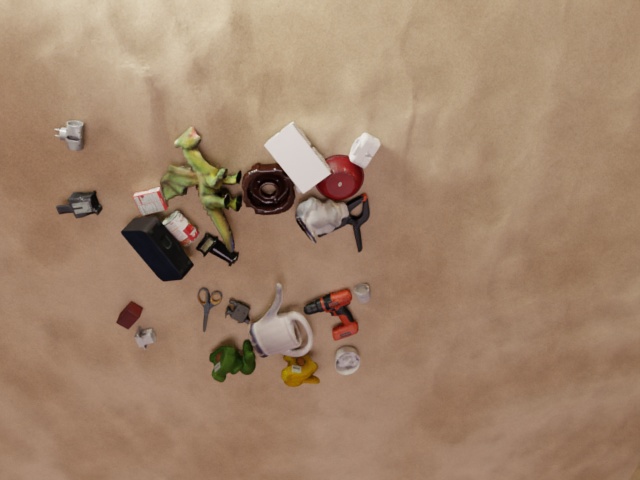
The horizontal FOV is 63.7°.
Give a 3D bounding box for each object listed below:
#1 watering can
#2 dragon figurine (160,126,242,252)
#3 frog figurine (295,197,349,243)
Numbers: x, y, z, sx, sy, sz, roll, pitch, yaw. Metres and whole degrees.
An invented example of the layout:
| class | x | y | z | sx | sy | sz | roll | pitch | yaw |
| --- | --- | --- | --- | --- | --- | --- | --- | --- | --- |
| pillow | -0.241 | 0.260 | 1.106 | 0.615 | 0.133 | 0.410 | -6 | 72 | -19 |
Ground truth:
| class | x | y | z | sx | sy | sz | roll | pitch | yaw |
| --- | --- | --- | --- | --- | --- | --- | --- | --- | --- |
| watering can | -0.160 | 0.308 | 1.862 | 0.224 | 0.106 | 0.341 | -20 | 121 | 9 |
| dragon figurine | -0.376 | -0.148 | 1.602 | 0.243 | 0.124 | 0.402 | 12 | 119 | 9 |
| frog figurine | 0.005 | -0.083 | 1.654 | 0.160 | 0.123 | 0.136 | -37 | 105 | -8 |
